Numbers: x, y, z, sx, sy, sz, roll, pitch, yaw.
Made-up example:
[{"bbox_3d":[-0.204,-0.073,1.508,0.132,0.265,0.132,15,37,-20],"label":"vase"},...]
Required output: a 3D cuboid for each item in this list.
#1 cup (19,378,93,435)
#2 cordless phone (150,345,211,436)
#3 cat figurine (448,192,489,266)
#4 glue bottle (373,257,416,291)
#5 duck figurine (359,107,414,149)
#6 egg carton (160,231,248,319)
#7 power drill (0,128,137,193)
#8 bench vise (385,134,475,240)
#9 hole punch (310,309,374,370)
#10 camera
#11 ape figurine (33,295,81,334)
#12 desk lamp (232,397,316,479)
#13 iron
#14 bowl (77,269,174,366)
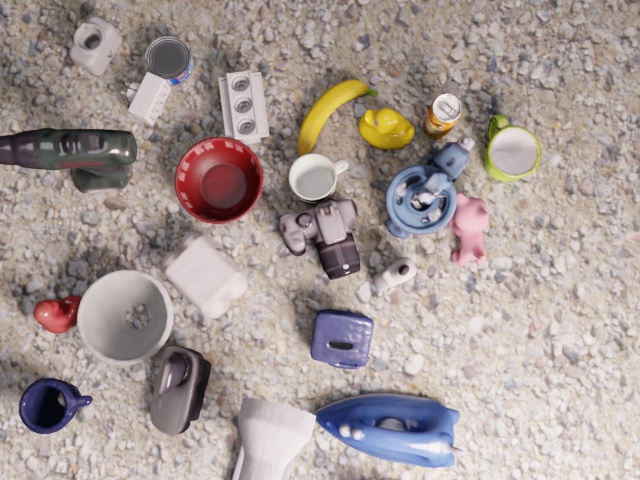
[{"bbox_3d":[-0.442,0.280,0.995,0.117,0.095,0.092,-9,84,-1],"label":"cup"},{"bbox_3d":[-0.250,0.255,0.952,0.094,0.185,0.148,8,84,1],"label":"cordless phone"},{"bbox_3d":[0.271,-0.020,1.015,0.067,0.118,0.128,-9,84,-1],"label":"cat figurine"},{"bbox_3d":[0.133,0.056,0.979,0.078,0.173,0.037,-30,84,-3],"label":"glue bottle"},{"bbox_3d":[0.125,-0.213,1.053,0.104,0.086,0.077,18,84,2],"label":"duck figurine"},{"bbox_3d":[-0.207,0.061,1.031,0.150,0.069,0.107,43,86,4],"label":"egg carton"},{"bbox_3d":[-0.418,-0.138,0.984,0.229,0.208,0.076,-6,84,0],"label":"power drill"},{"bbox_3d":[0.186,-0.106,0.974,0.121,0.220,0.207,20,84,3],"label":"bench vise"},{"bbox_3d":[0.040,0.175,1.007,0.108,0.091,0.101,7,84,1],"label":"hole punch"},{"bbox_3d":[0.009,0.004,1.022,0.143,0.101,0.137,-17,84,-2],"label":"camera"},{"bbox_3d":[-0.471,0.128,1.013,0.078,0.092,0.076,23,84,3],"label":"ape figurine"},{"bbox_3d":[-0.084,0.348,0.927,0.118,0.213,0.203,14,84,2],"label":"desk lamp"},{"bbox_3d":[0.112,0.326,0.965,0.258,0.141,0.119,7,84,1],"label":"iron"},{"bbox_3d":[-0.336,0.137,1.020,0.167,0.075,0.167,0,84,0],"label":"bowl"}]
